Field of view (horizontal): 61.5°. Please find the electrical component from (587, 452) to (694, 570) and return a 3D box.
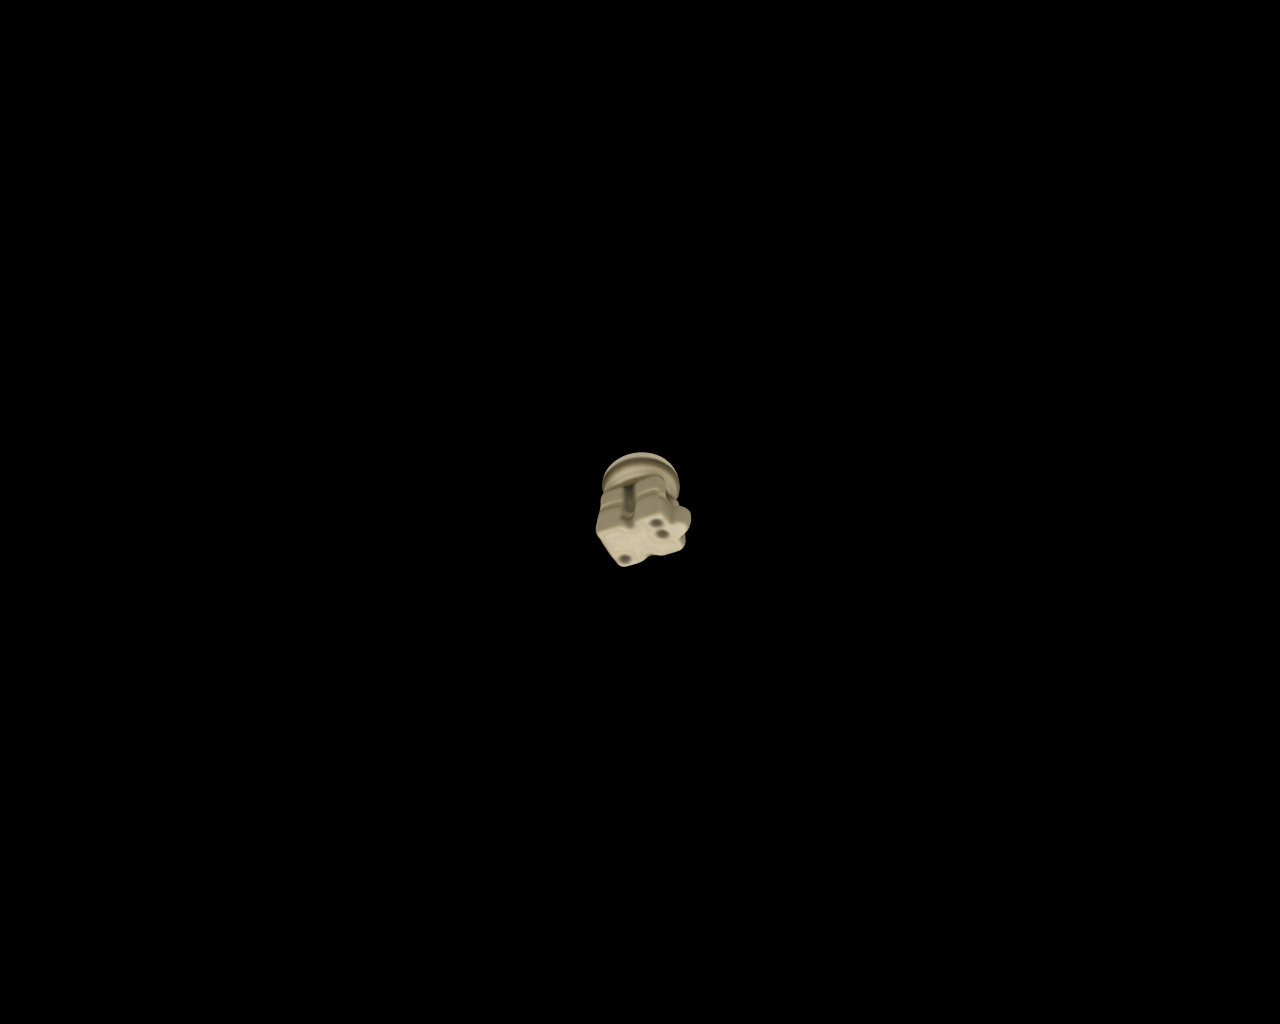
[{"bbox_3d":[0.001,-0.003,0.650,0.066,0.055,0.048,-17,-48,16],"label":"electrical component"}]
